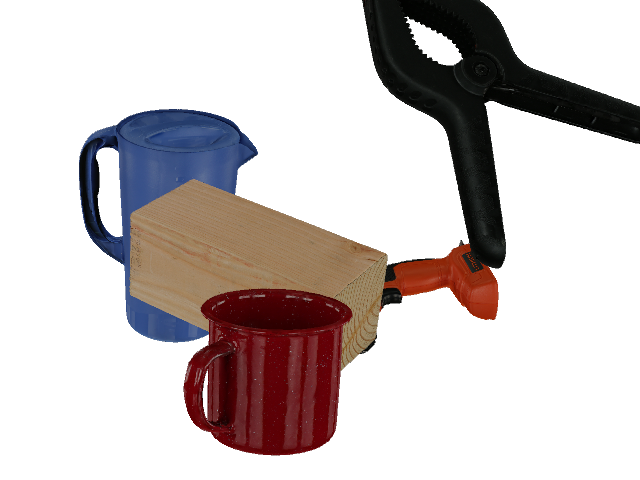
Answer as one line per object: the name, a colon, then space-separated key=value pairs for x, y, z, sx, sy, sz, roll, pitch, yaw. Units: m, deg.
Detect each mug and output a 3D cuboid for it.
mug: x=-0.036 y=0.083 z=0.653 sx=0.093 sy=0.081 sz=0.117 roll=13 pitch=16 yaw=37

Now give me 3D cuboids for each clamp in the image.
clamp: x=0.094 y=-0.091 z=0.678 sx=0.164 sy=0.210 sz=0.036 roll=-44 pitch=-9 yaw=-26

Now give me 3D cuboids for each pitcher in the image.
pitcher: x=-0.169 y=-0.016 z=1.174 sx=0.149 sy=0.243 sz=0.144 roll=25 pitch=31 yaw=35

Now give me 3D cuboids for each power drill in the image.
power drill: x=0.094 y=0.059 z=1.164 sx=0.187 sy=0.057 sz=0.184 roll=-4 pitch=28 yaw=-7

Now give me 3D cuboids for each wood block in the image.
wood block: x=-0.057 y=0.031 z=0.922 sx=0.206 sy=0.090 sz=0.090 roll=21 pitch=33 yaw=25
